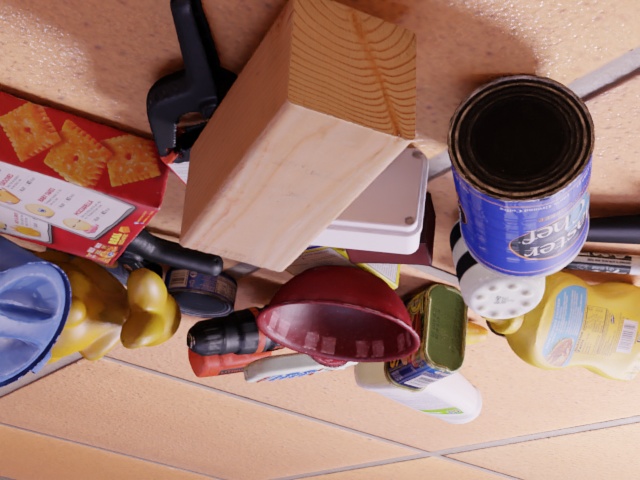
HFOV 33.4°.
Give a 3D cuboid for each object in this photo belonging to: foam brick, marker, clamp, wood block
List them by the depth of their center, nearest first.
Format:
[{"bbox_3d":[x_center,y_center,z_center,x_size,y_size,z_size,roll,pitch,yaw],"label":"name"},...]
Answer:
[{"bbox_3d":[-0.021,-0.066,0.747,0.090,0.091,0.206,16,149,-20],"label":"wood block"},{"bbox_3d":[-0.079,-0.114,0.803,0.164,0.036,0.210,25,149,-31],"label":"clamp"},{"bbox_3d":[0.064,-0.011,0.973,0.078,0.053,0.051,1,156,14],"label":"foam brick"},{"bbox_3d":[0.276,0.022,1.015,0.121,0.020,0.020,5,157,7],"label":"marker"},{"bbox_3d":[-0.201,0.010,1.132,0.171,0.039,0.120,26,148,-30],"label":"clamp"}]

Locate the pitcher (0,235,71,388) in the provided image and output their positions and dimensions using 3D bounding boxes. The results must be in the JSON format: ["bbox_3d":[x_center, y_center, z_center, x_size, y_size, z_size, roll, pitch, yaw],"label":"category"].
[{"bbox_3d":[-0.366,0.037,1.040,0.243,0.149,0.144,29,-157,28],"label":"pitcher"}]

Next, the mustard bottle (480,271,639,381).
[{"bbox_3d":[0.235,0.079,1.033,0.191,0.096,0.058,11,-172,-27],"label":"mustard bottle"}]

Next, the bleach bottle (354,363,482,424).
[{"bbox_3d":[0.144,0.197,1.413,0.103,0.068,0.250,-4,156,28],"label":"bleach bottle"}]

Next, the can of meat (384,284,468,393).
[{"bbox_3d":[0.117,0.106,1.163,0.057,0.102,0.084,17,153,-21],"label":"can of meat"}]

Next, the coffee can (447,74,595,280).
[{"bbox_3d":[0.152,-0.043,0.802,0.103,0.103,0.140,3,156,13],"label":"coffee can"}]

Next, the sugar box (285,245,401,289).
[{"bbox_3d":[-0.007,0.001,1.034,0.094,0.048,0.176,-9,148,36],"label":"sugar box"}]

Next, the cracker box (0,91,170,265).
[{"bbox_3d":[-0.258,-0.059,0.950,0.213,0.072,0.164,18,155,-19],"label":"cracker box"}]

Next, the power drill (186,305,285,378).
[{"bbox_3d":[-0.092,0.120,1.261,0.184,0.057,0.188,-5,168,-27],"label":"power drill"}]

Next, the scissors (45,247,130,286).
[{"bbox_3d":[-0.217,0.039,1.230,0.201,0.016,0.096,24,153,-31],"label":"scissors"}]

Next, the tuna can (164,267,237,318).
[{"bbox_3d":[-0.139,0.060,1.228,0.086,0.033,0.086,7,156,3],"label":"tuna can"}]

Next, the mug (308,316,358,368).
[{"bbox_3d":[0.025,0.077,1.156,0.082,0.093,0.117,-25,113,45],"label":"mug"}]

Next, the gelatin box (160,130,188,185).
[{"bbox_3d":[-0.085,-0.065,0.928,0.073,0.030,0.089,-2,154,21],"label":"gelatin box"}]

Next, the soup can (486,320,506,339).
[{"bbox_3d":[0.231,0.083,1.110,0.102,0.068,0.069,24,152,-34],"label":"soup can"}]

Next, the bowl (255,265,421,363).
[{"bbox_3d":[0.020,0.068,1.044,0.162,0.055,0.162,7,155,3],"label":"bowl"}]

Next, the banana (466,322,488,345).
[{"bbox_3d":[0.098,0.110,1.266,0.198,0.037,0.069,-7,171,34],"label":"banana"}]
